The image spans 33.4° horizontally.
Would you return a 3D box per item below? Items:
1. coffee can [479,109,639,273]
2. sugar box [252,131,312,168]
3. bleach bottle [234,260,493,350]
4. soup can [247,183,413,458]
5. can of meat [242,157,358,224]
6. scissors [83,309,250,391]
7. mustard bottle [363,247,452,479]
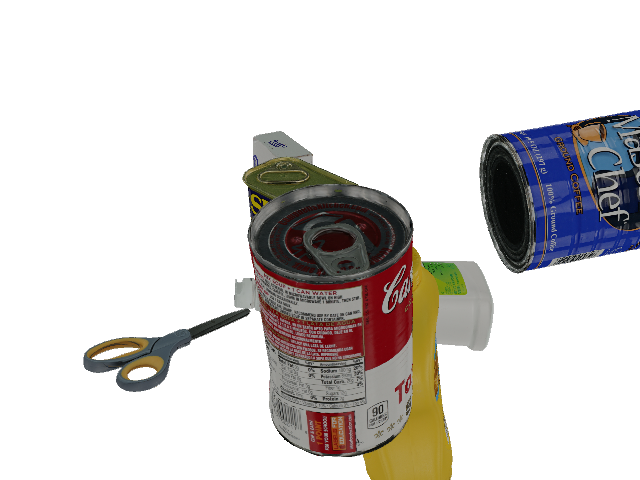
[{"bbox_3d":[0.200,-0.039,0.778,0.140,0.103,0.103,-11,2,-8],"label":"coffee can"},{"bbox_3d":[-0.045,-0.030,1.251,0.048,0.176,0.093,-13,26,-22],"label":"sugar box"},{"bbox_3d":[0.039,0.061,1.074,0.250,0.068,0.102,2,28,-6],"label":"bleach bottle"},{"bbox_3d":[0.006,0.036,0.465,0.068,0.102,0.068,-3,35,2],"label":"soup can"},{"bbox_3d":[-0.013,-0.010,0.861,0.057,0.084,0.102,-28,39,-35],"label":"can of meat"},{"bbox_3d":[-0.145,0.114,1.117,0.201,0.016,0.096,-11,31,-27],"label":"scissors"},{"bbox_3d":[0.046,0.070,0.644,0.058,0.191,0.096,-7,39,2],"label":"mustard bottle"}]
